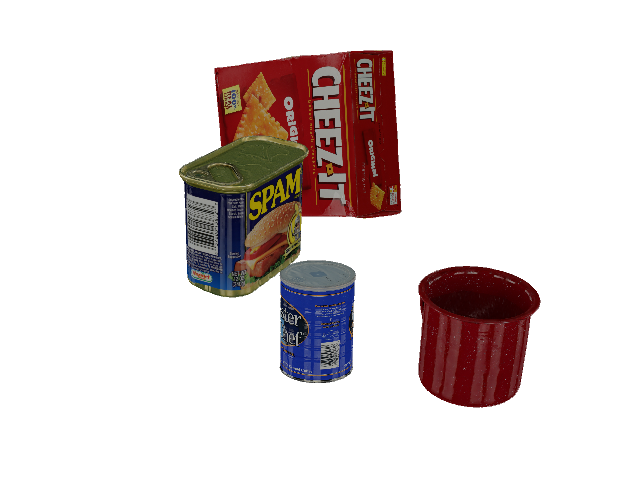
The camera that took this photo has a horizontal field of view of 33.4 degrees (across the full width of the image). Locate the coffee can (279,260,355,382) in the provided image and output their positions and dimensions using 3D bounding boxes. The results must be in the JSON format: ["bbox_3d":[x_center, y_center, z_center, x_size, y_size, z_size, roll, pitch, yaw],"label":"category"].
[{"bbox_3d":[-0.005,0.109,1.459,0.103,0.140,0.103,1,19,0],"label":"coffee can"}]

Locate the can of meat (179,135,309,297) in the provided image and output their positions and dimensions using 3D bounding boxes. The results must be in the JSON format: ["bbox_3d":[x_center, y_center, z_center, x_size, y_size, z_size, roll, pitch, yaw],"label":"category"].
[{"bbox_3d":[-0.052,-0.018,0.750,0.058,0.084,0.101,15,27,25],"label":"can of meat"}]

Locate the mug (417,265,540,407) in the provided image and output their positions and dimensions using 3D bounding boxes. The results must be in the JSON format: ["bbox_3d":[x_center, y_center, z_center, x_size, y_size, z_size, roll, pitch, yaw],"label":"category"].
[{"bbox_3d":[0.113,0.072,0.843,0.093,0.081,0.117,-12,28,-28],"label":"mug"}]

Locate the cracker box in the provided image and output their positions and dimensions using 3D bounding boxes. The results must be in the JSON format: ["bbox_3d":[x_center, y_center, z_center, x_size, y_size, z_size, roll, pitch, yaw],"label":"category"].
[{"bbox_3d":[-0.018,-0.108,1.115,0.071,0.164,0.214,-10,10,-41],"label":"cracker box"}]
